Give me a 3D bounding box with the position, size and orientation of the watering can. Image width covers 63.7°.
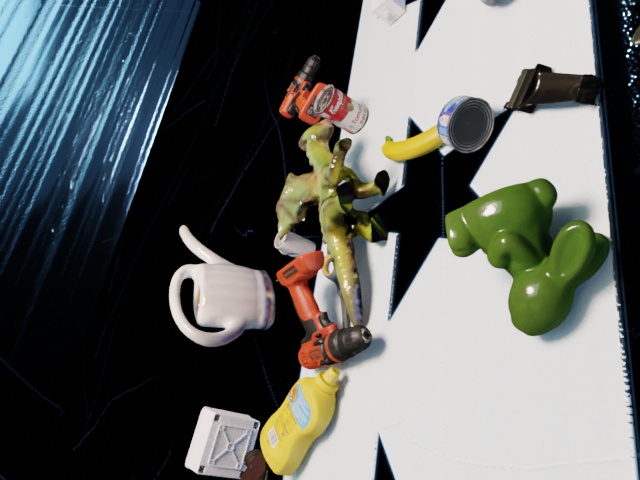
[{"bbox_3d":[-0.213,0.089,1.127,0.224,0.102,0.356,8,38,-21],"label":"watering can"}]

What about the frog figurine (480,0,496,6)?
[{"bbox_3d":[0.269,-0.479,0.908,0.135,0.123,0.160,39,-11,-32],"label":"frog figurine"}]

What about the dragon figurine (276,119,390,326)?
[{"bbox_3d":[0.003,-0.049,0.977,0.121,0.415,0.241,16,-16,-38],"label":"dragon figurine"}]
